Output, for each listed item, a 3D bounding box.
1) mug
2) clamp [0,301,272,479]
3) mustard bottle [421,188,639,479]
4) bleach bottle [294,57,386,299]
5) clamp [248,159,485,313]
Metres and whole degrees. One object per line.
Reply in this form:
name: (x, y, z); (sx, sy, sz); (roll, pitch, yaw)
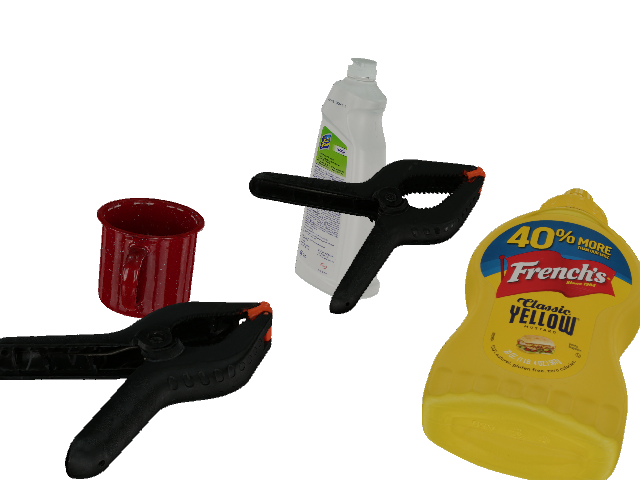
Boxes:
mug: (-0.153, 0.021, 0.928); (0.093, 0.081, 0.117); (8, 21, -1)
clamp: (-0.094, 0.077, 0.607); (0.171, 0.039, 0.120); (-14, 40, -26)
mustard bottle: (0.123, 0.036, 0.572); (0.096, 0.058, 0.191); (10, 43, 17)
bleach bottle: (0.033, -0.069, 1.157); (0.067, 0.251, 0.103); (-7, 23, -39)
clamp: (0.060, -0.018, 0.942); (0.209, 0.165, 0.036); (-13, -38, -18)
